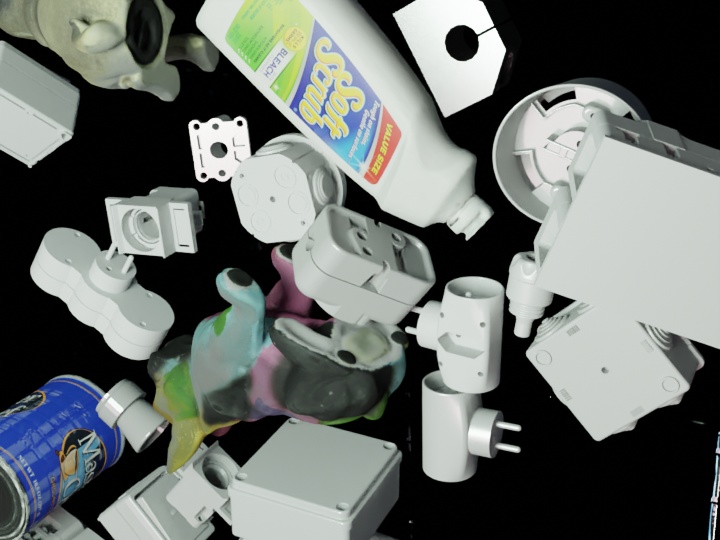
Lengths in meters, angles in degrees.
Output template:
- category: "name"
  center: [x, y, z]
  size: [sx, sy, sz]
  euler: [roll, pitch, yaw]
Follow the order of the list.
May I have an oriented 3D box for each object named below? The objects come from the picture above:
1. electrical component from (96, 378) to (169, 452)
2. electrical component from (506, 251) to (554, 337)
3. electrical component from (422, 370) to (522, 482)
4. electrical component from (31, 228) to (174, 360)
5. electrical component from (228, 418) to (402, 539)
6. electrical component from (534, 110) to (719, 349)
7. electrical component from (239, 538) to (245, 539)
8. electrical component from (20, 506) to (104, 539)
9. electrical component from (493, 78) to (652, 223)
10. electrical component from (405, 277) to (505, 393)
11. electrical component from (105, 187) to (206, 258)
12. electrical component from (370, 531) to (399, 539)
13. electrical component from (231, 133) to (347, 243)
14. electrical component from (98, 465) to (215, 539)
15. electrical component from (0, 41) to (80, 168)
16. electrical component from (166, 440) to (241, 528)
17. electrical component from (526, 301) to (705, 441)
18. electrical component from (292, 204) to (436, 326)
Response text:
- category: "electrical component"
  center: [-0.208, 0.133, 0.985]
  size: [0.055, 0.045, 0.045]
  euler: [41, 122, 7]
- category: "electrical component"
  center: [0.123, 0.019, 0.779]
  size: [0.035, 0.035, 0.061]
  euler: [16, 114, 20]
- category: "electrical component"
  center: [0.087, 0.124, 0.835]
  size: [0.079, 0.043, 0.077]
  euler: [8, 113, 24]
- category: "electrical component"
  center: [-0.218, 0.008, 0.936]
  size: [0.138, 0.052, 0.073]
  euler: [39, 122, 8]
- category: "electrical component"
  center: [-0.035, 0.180, 0.880]
  size: [0.109, 0.109, 0.056]
  euler: [11, 117, 22]
- category: "electrical component"
  center: [0.215, -0.018, 0.674]
  size: [0.186, 0.060, 0.105]
  euler: [19, 119, -4]
- category: "electrical component"
  center: [-0.082, 0.246, 0.967]
  size: [0.066, 0.048, 0.055]
  euler: [37, 117, 1]
- category: "electrical component"
  center: [-0.266, 0.325, 1.051]
  size: [0.105, 0.060, 0.186]
  euler: [23, 134, 36]
- category: "electrical component"
  center: [0.145, -0.079, 0.712]
  size: [0.099, 0.064, 0.099]
  euler: [10, 114, 23]
- category: "electrical component"
  center: [0.069, 0.045, 0.812]
  size: [0.079, 0.043, 0.077]
  euler: [13, 116, 29]
- category: "electrical component"
  center: [-0.164, -0.041, 0.882]
  size: [0.081, 0.064, 0.042]
  euler: [5, 112, 24]
- category: "electrical component"
  center: [0.006, 0.245, 0.924]
  size: [0.081, 0.043, 0.043]
  euler: [16, 116, 20]
- category: "electrical component"
  center: [-0.055, -0.061, 0.827]
  size: [0.080, 0.051, 0.080]
  euler: [10, 114, 23]
- category: "electrical component"
  center: [-0.183, 0.241, 1.006]
  size: [0.061, 0.062, 0.096]
  euler: [-38, 90, 33]
- category: "electrical component"
  center: [-0.288, -0.142, 0.885]
  size: [0.062, 0.061, 0.096]
  euler: [-27, 137, 32]
- category: "electrical component"
  center: [-0.140, 0.197, 0.980]
  size: [0.081, 0.042, 0.063]
  euler: [45, 126, 5]
- category: "electrical component"
  center: [0.179, 0.062, 0.761]
  size: [0.100, 0.048, 0.099]
  euler: [-39, 90, 33]
- category: "electrical component"
  center: [0.000, 0.000, 0.801]
  size: [0.095, 0.053, 0.059]
  euler: [21, 127, -27]
